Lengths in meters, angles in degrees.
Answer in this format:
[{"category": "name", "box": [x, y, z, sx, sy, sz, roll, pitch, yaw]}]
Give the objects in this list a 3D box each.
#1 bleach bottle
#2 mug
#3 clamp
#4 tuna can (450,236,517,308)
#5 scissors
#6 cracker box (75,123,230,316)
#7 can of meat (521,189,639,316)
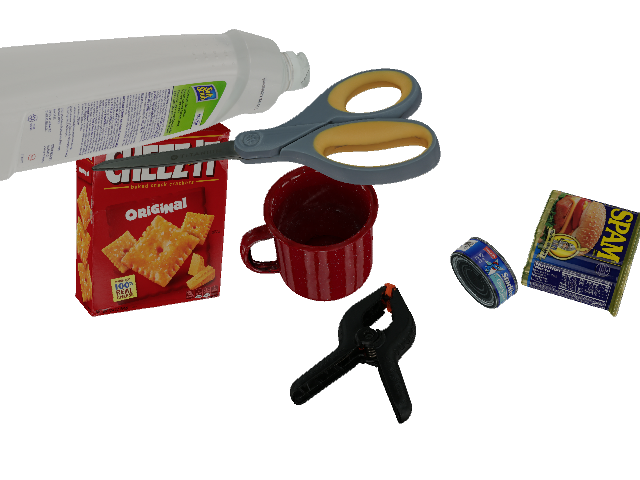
[{"category": "bleach bottle", "box": [-0.129, -0.110, 0.806, 0.250, 0.068, 0.103, -11, -26, -23]}, {"category": "mug", "box": [-0.009, 0.000, 0.886, 0.117, 0.093, 0.081, -16, -38, -8]}, {"category": "clamp", "box": [0.057, 0.113, 1.063, 0.120, 0.039, 0.171, 18, 50, 20]}, {"category": "tuna can", "box": [0.196, 0.040, 1.286, 0.033, 0.086, 0.086, -36, 10, -15]}, {"category": "scissors", "box": [-0.027, -0.068, 0.624, 0.202, 0.096, 0.016, 5, -41, 17]}, {"category": "cracker box", "box": [-0.193, -0.030, 1.224, 0.163, 0.214, 0.072, -7, 24, -29]}, {"category": "can of meat", "box": [0.228, 0.008, 0.922, 0.084, 0.057, 0.102, 17, 45, 16]}]
